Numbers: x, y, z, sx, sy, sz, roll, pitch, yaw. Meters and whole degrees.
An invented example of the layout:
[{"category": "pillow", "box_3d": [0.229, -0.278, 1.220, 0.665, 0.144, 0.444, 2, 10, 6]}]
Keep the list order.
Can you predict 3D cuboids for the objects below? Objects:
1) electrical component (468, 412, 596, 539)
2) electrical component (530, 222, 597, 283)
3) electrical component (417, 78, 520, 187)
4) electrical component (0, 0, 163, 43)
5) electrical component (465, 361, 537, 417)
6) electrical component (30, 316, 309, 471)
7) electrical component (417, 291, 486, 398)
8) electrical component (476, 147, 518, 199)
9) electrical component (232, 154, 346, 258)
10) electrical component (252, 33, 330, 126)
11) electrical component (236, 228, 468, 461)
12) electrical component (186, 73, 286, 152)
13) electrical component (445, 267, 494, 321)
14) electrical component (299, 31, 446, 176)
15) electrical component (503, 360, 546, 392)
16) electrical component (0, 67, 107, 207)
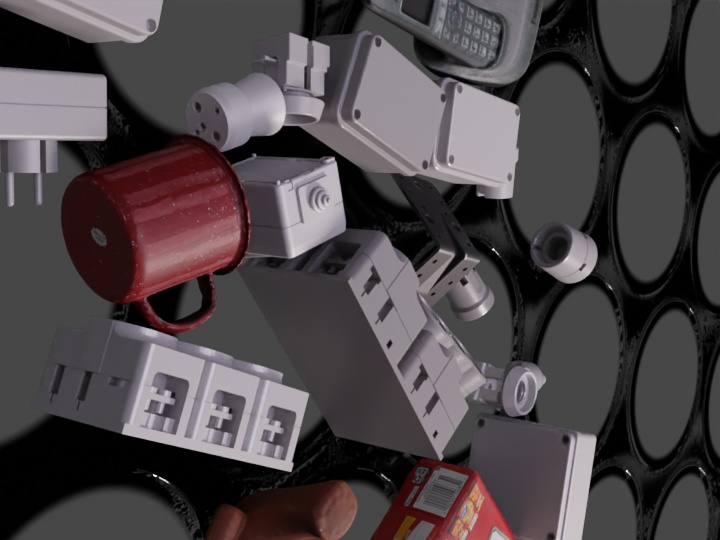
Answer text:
[{"category": "electrical component", "box_3d": [0.160, 0.199, 1.028, 0.056, 0.109, 0.108, 15, 83, -54]}, {"category": "electrical component", "box_3d": [0.207, -0.019, 1.101, 0.047, 0.055, 0.055, 24, 76, -46]}, {"category": "electrical component", "box_3d": [0.085, -0.117, 0.933, 0.113, 0.057, 0.078, 8, 89, -51]}, {"category": "electrical component", "box_3d": [-0.167, -0.181, 0.611, 0.113, 0.057, 0.078, 15, 83, -51]}, {"category": "electrical component", "box_3d": [0.135, 0.113, 1.027, 0.066, 0.055, 0.048, 31, 71, -49]}, {"category": "electrical component", "box_3d": [-0.115, 0.079, 0.685, 0.150, 0.089, 0.061, 26, 75, -50]}, {"category": "electrical component", "box_3d": [0.049, 0.078, 0.919, 0.074, 0.052, 0.138, -36, 140, 5]}, {"category": "electrical component", "box_3d": [0.126, -0.092, 1.002, 0.040, 0.040, 0.046, -15, 112, -49]}, {"category": "electrical component", "box_3d": [-0.055, -0.041, 0.737, 0.062, 0.096, 0.061, -29, 118, -45]}, {"category": "electrical component", "box_3d": [-0.050, -0.135, 0.773, 0.066, 0.048, 0.055, 6, 83, -52]}, {"category": "electrical component", "box_3d": [0.001, 0.052, 0.813, 0.060, 0.105, 0.186, -53, 132, -33]}, {"category": "electrical component", "box_3d": [-0.085, -0.107, 0.733, 0.055, 0.045, 0.045, -28, 116, -45]}, {"category": "electrical component", "box_3d": [0.095, 0.017, 0.978, 0.040, 0.040, 0.046, -55, 127, -31]}, {"category": "electrical component", "box_3d": [0.010, -0.128, 0.839, 0.113, 0.057, 0.078, 29, 72, -49]}, {"category": "electrical component", "box_3d": [0.169, 0.109, 1.086, 0.061, 0.035, 0.035, 10, 87, -53]}, {"category": "electrical component", "box_3d": [-0.190, -0.074, 0.605, 0.083, 0.047, 0.075, -7, 101, -51]}]
